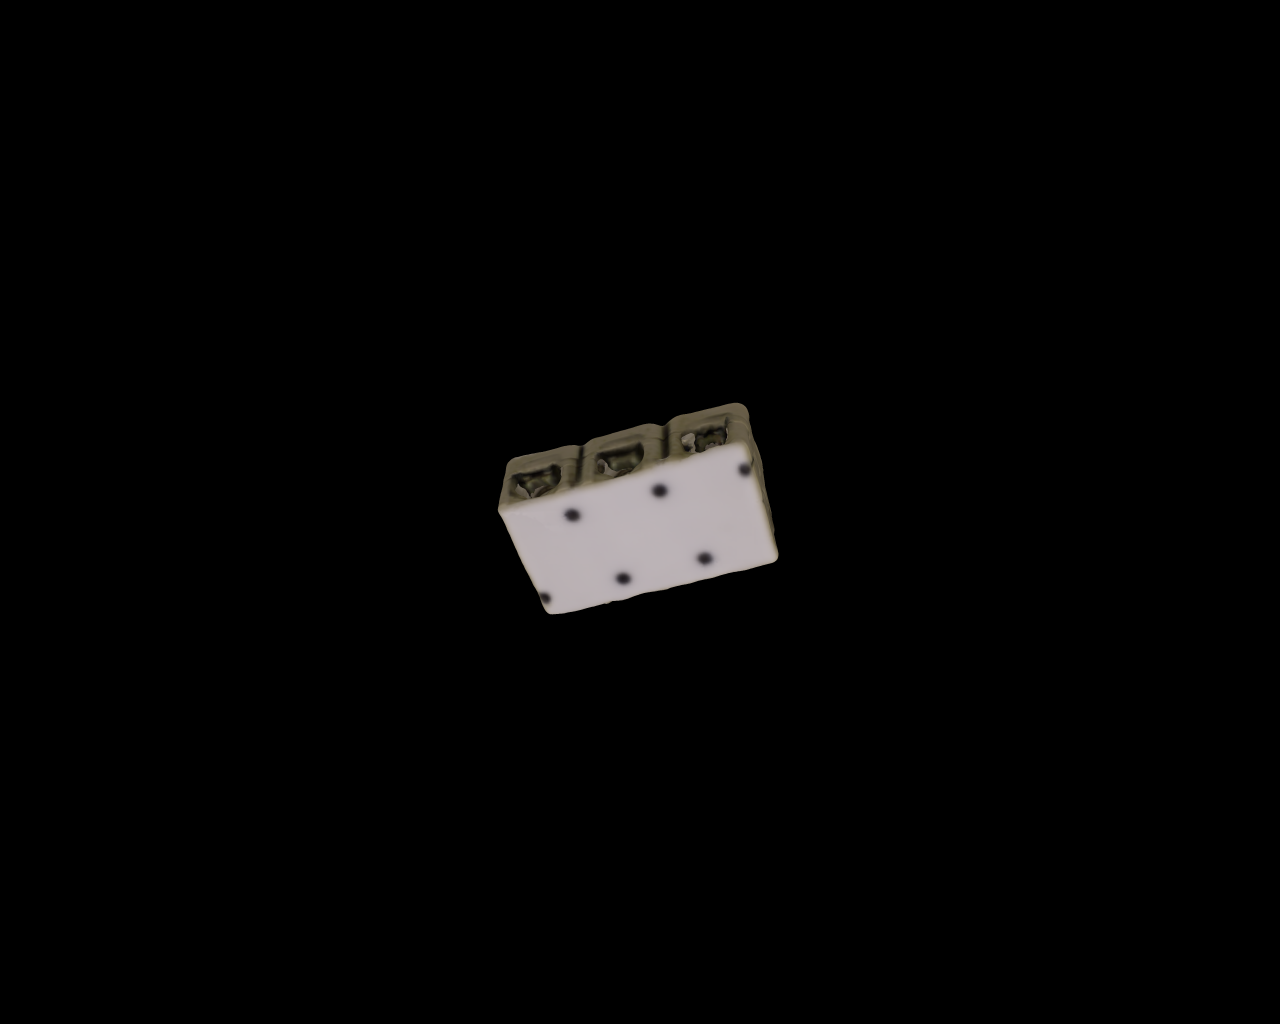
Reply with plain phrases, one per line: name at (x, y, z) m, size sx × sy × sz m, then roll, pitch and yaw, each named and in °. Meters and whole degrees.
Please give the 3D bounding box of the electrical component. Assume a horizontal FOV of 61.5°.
electrical component at (0.001, -0.003, 0.650) m, size 0.150 × 0.089 × 0.062 m, roll -14°, pitch 33°, yaw 9°
